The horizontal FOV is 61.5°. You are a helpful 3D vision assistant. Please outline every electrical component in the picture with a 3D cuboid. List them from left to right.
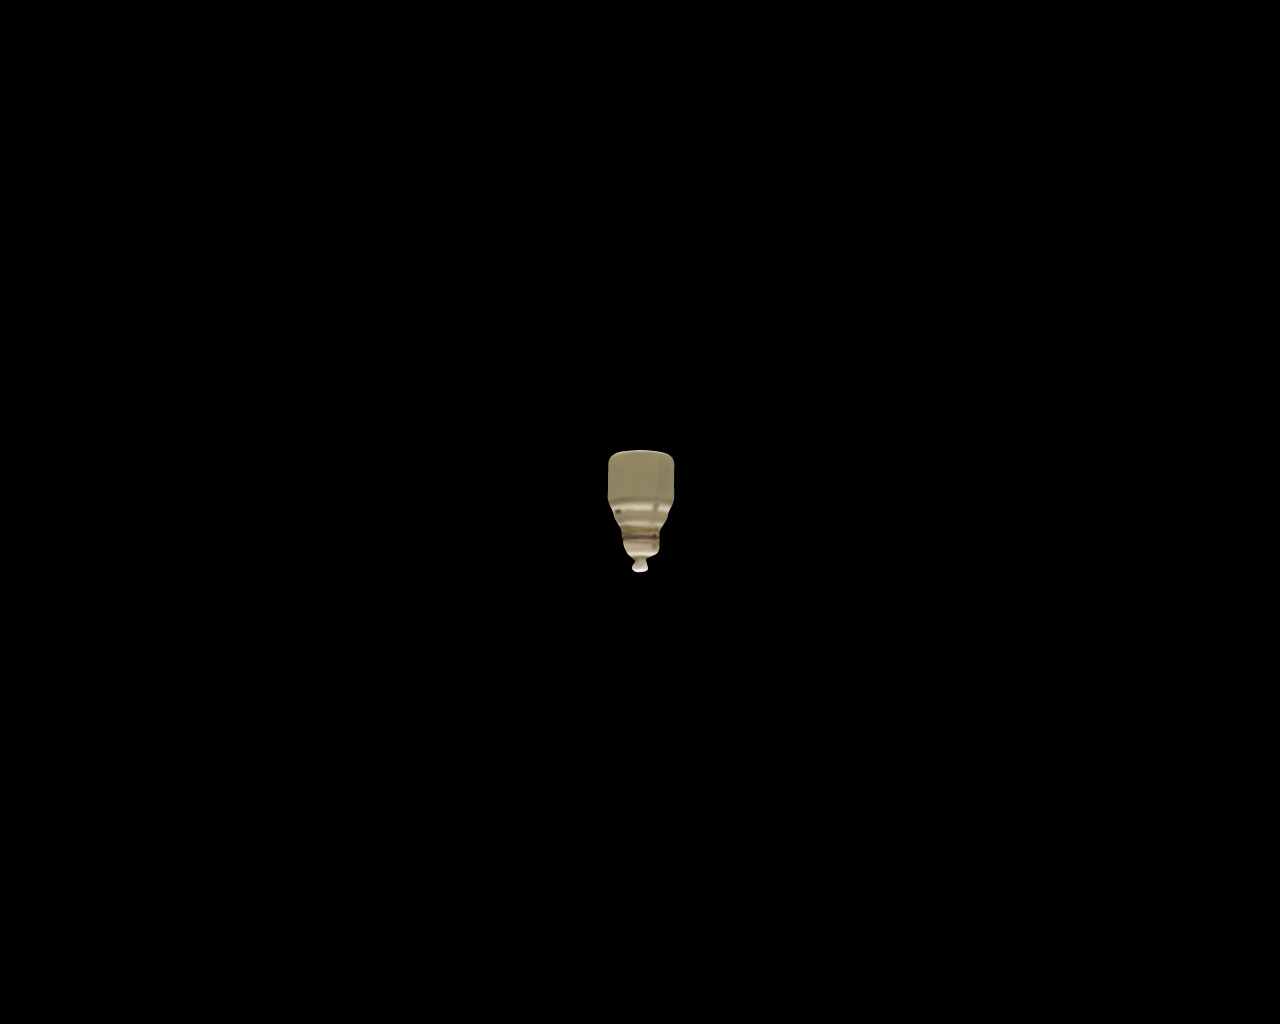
[{"bbox_3d":[0.001,-0.003,0.650,0.040,0.078,0.040,0,-6,0],"label":"electrical component"}]
